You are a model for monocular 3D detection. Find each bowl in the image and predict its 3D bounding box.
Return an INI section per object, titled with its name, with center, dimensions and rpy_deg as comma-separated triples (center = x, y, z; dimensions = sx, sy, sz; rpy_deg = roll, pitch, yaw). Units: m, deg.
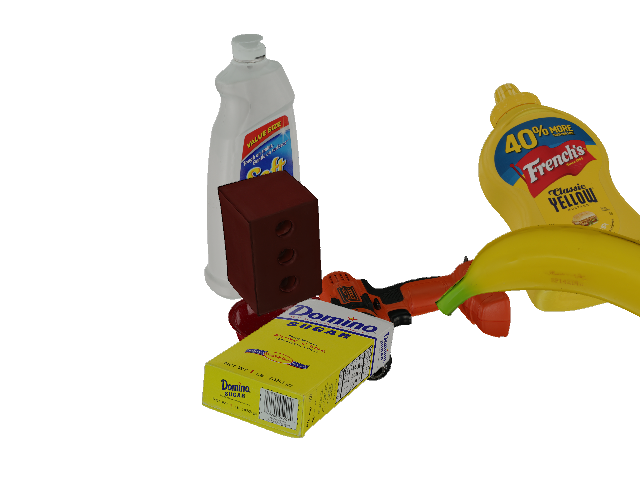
[bowl]
center = -0.037, 0.123, 1.341
dimensions = 0.162, 0.055, 0.162
rpy_deg = 5, 23, -2

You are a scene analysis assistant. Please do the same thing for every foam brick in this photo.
[foam brick]
center = -0.034, 0.000, 0.727
dimensions = 0.052, 0.078, 0.051
rpy_deg = -18, 35, -22

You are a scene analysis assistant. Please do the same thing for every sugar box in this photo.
[sugar box]
center = -0.014, 0.102, 0.906
dimensions = 0.093, 0.048, 0.176
rpy_deg = 16, 24, 23

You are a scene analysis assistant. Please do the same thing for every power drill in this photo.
[power drill]
center = 0.101, 0.079, 1.132
dimensions = 0.187, 0.057, 0.184
rpy_deg = -6, 28, -11

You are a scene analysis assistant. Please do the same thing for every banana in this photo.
[banana]
center = 0.166, 0.034, 0.576
dimensions = 0.198, 0.070, 0.037
rpy_deg = 17, 14, 14

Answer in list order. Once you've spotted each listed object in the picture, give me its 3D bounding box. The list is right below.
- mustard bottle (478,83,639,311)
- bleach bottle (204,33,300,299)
[mustard bottle]
center = 0.171, -0.043, 0.796
dimensions = 0.096, 0.192, 0.058
rpy_deg = -15, -33, -6
[bleach bottle]
center = -0.070, -0.073, 1.037
dimensions = 0.102, 0.251, 0.068
rpy_deg = -16, 30, -26
